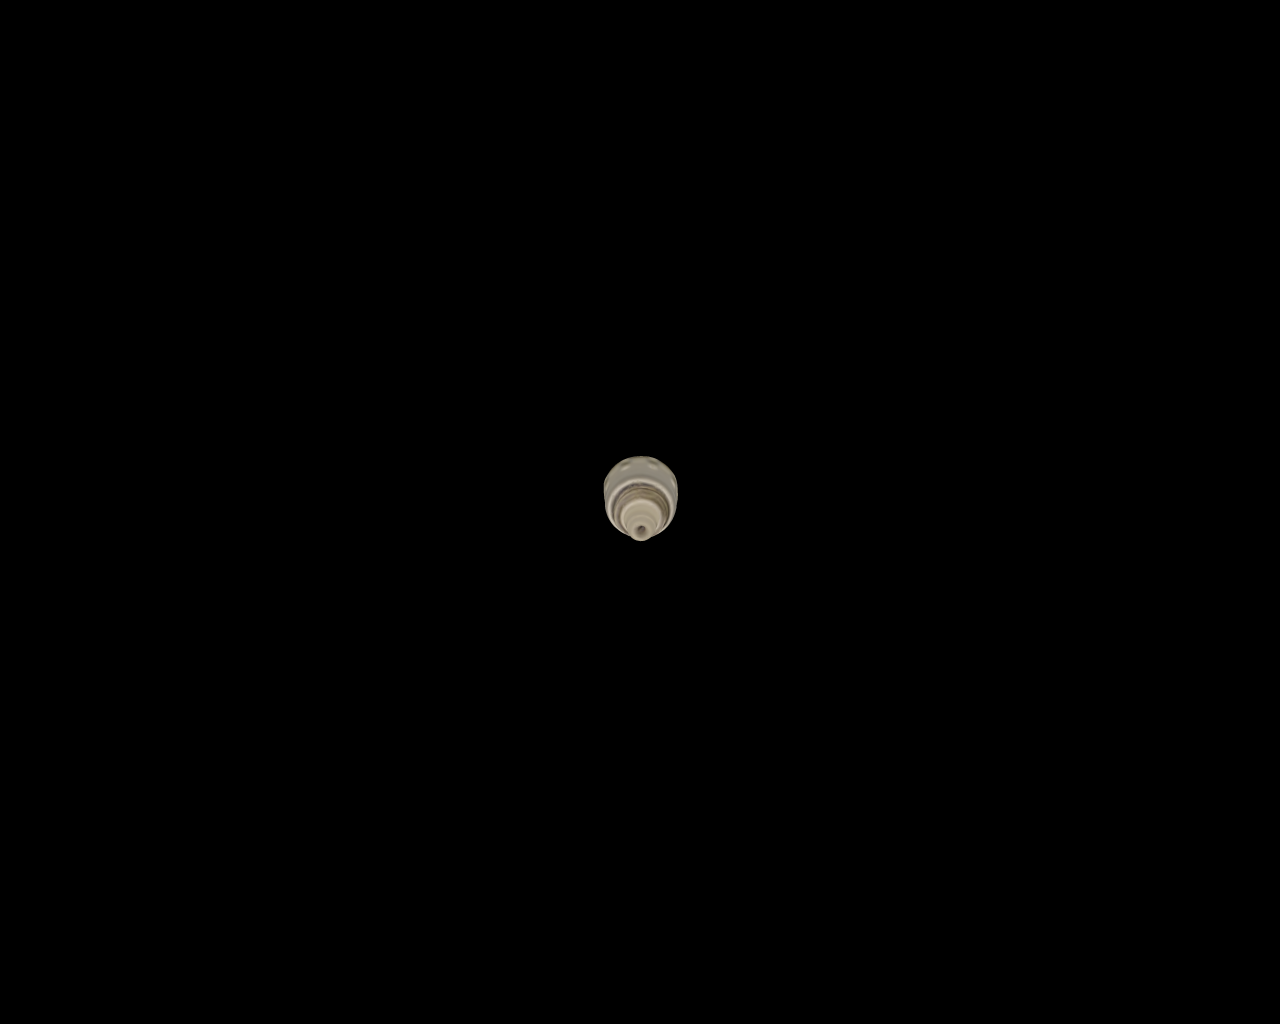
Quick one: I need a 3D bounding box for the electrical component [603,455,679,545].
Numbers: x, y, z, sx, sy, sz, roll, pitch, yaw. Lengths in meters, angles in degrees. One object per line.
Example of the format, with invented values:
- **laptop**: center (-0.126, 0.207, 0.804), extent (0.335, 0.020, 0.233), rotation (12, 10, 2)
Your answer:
- **electrical component**: center (0.001, -0.003, 0.650), extent (0.048, 0.048, 0.062), rotation (0, 28, 0)
